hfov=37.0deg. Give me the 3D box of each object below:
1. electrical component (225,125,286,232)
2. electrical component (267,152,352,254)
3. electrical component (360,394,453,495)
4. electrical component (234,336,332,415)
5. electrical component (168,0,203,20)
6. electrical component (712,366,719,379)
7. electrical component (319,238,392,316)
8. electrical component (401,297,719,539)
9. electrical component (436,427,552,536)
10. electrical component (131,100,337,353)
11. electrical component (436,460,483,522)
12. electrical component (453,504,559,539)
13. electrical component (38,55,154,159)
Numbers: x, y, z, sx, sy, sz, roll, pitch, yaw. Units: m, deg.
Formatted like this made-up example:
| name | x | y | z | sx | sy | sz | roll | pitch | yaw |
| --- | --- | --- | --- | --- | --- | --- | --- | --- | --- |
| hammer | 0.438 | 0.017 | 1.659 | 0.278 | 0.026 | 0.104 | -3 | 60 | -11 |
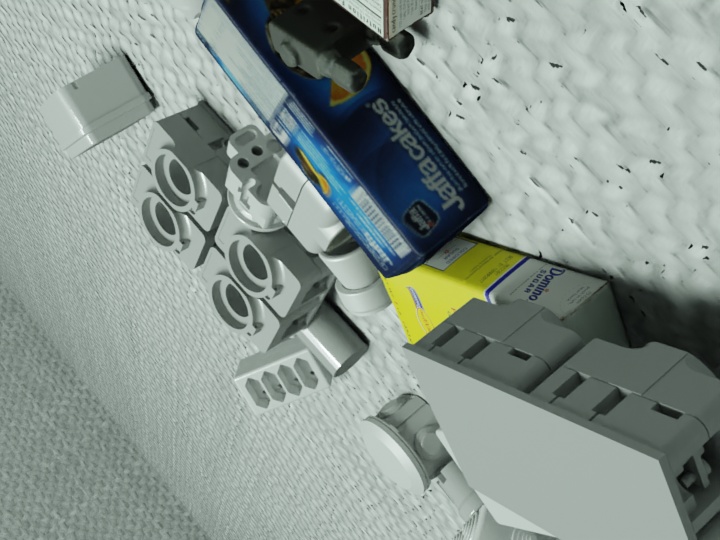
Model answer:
| name | x | y | z | sx | sy | sz | roll | pitch | yaw |
| --- | --- | --- | --- | --- | --- | --- | --- | --- | --- |
| electrical component | -0.070 | -0.064 | 0.817 | 0.078 | 0.058 | 0.057 | 48 | 155 | 10 |
| electrical component | -0.021 | -0.053 | 0.737 | 0.059 | 0.054 | 0.095 | 50 | 159 | 7 |
| electrical component | 0.042 | 0.150 | 0.930 | 0.080 | 0.051 | 0.080 | 43 | 157 | 23 |
| electrical component | -0.072 | 0.091 | 1.054 | 0.047 | 0.083 | 0.075 | 62 | -165 | -21 |
| electrical component | -0.109 | -0.199 | 0.702 | 0.043 | 0.043 | 0.062 | 41 | 155 | 28 |
| electrical component | 0.194 | 0.081 | 0.528 | 0.065 | 0.044 | 0.044 | 48 | 159 | -1 |
| electrical component | 0.000 | 0.000 | 0.790 | 0.045 | 0.045 | 0.055 | 23 | 145 | 52 |
| electrical component | 0.115 | 0.085 | 0.542 | 0.186 | 0.060 | 0.105 | 20 | 141 | 56 |
| electrical component | 0.113 | 0.136 | 0.767 | 0.099 | 0.048 | 0.100 | 56 | 159 | -8 |
| electrical component | -0.109 | -0.034 | 0.894 | 0.186 | 0.060 | 0.105 | 47 | 140 | 14 |
| electrical component | 0.091 | 0.183 | 0.901 | 0.046 | 0.040 | 0.040 | 48 | 159 | 28 |
| electrical component | 0.123 | 0.227 | 0.844 | 0.100 | 0.048 | 0.099 | 18 | 152 | 3 |
| electrical component | -0.249 | -0.152 | 1.016 | 0.057 | 0.078 | 0.113 | 60 | 158 | -12 |
